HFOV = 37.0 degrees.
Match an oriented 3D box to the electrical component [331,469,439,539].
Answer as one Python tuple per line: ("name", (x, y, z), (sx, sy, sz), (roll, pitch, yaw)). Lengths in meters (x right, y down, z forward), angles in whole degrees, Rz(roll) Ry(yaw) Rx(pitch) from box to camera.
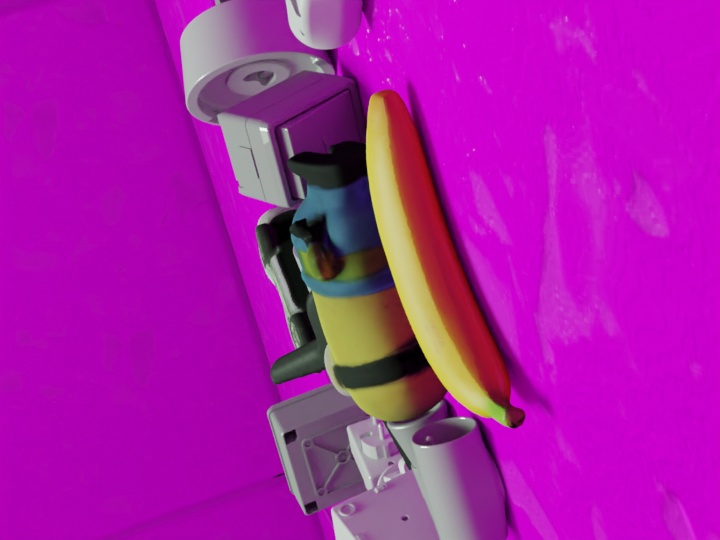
("electrical component", (0.035, 0.199, 0.797), (0.100, 0.100, 0.048), (42, 146, 50))

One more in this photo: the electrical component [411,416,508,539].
("electrical component", (0.060, 0.134, 0.697), (0.079, 0.044, 0.077), (-146, 39, -76))

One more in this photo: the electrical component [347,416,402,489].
("electrical component", (0.020, 0.156, 0.972), (0.065, 0.047, 0.076), (-118, 13, -46))

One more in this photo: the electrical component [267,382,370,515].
("electrical component", (-0.026, 0.174, 1.082), (0.056, 0.109, 0.108), (-133, 26, -60))

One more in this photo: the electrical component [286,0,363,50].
("electrical component", (-0.025, -0.177, 0.603), (0.077, 0.043, 0.079), (96, 154, -69))

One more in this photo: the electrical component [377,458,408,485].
("electrical component", (0.042, 0.188, 0.909), (0.055, 0.048, 0.066), (168, 84, -73))

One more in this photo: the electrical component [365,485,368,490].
("electrical component", (0.026, 0.202, 1.039), (0.043, 0.043, 0.062), (-119, 13, -51))

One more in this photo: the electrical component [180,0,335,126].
("electrical component", (-0.077, -0.154, 0.771), (0.108, 0.108, 0.060), (102, 155, -72))

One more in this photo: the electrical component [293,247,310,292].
("electrical component", (-0.023, -0.005, 0.898), (0.055, 0.055, 0.047), (-120, 11, -51))

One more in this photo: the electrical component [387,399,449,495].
("electrical component", (0.051, 0.129, 0.757), (0.044, 0.044, 0.065), (-152, 40, -77))

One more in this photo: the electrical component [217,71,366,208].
("electrical component", (-0.035, -0.091, 0.719), (0.061, 0.096, 0.061), (19, 132, 44))
